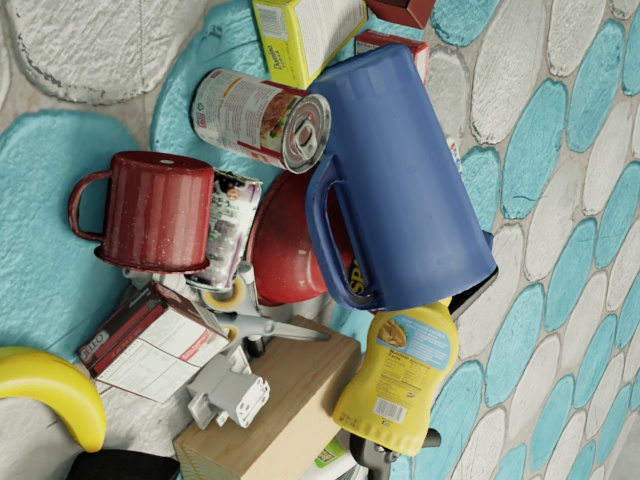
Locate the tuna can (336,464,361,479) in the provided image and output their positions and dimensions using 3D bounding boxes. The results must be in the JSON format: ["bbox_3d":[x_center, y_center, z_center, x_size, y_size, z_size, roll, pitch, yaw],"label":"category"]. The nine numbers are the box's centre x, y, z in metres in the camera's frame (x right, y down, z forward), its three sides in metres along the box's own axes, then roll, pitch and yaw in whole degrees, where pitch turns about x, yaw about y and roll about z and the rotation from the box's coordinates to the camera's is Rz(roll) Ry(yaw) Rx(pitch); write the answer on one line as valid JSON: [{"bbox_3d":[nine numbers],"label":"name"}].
[{"bbox_3d":[0.019,0.283,1.338,0.086,0.034,0.086,-37,138,-44],"label":"tuna can"}]

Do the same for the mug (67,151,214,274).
[{"bbox_3d":[-0.139,-0.025,0.836,0.117,0.093,0.081,4,103,-22],"label":"mug"}]

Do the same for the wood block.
[{"bbox_3d":[-0.046,0.185,1.109,0.205,0.090,0.091,-45,143,-36],"label":"wood block"}]

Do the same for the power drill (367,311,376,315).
[{"bbox_3d":[0.108,0.098,1.350,0.184,0.057,0.187,-63,153,-18],"label":"power drill"}]

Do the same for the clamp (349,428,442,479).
[{"bbox_3d":[0.084,0.227,1.209,0.120,0.039,0.171,-45,143,-23],"label":"clamp"}]

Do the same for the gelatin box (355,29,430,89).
[{"bbox_3d":[0.074,-0.167,1.102,0.030,0.073,0.089,-38,138,-44],"label":"gelatin box"}]

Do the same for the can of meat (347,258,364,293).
[{"bbox_3d":[0.078,0.032,1.227,0.057,0.084,0.102,-19,124,-54],"label":"can of meat"}]

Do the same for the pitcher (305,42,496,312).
[{"bbox_3d":[0.063,-0.057,1.030,0.243,0.145,0.149,69,22,-10],"label":"pitcher"}]

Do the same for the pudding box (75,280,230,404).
[{"bbox_3d":[-0.140,0.090,0.913,0.090,0.039,0.113,-42,148,5],"label":"pudding box"}]

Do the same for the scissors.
[{"bbox_3d":[-0.057,0.066,1.043,0.201,0.016,0.096,-5,109,-43],"label":"scissors"}]

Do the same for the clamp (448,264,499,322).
[{"bbox_3d":[0.101,0.103,1.191,0.164,0.036,0.210,16,105,-40],"label":"clamp"}]

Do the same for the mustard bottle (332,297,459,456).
[{"bbox_3d":[0.091,0.120,1.112,0.058,0.096,0.191,143,-30,-82],"label":"mustard bottle"}]

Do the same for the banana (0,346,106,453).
[{"bbox_3d":[-0.218,0.122,0.839,0.069,0.037,0.197,-48,148,3],"label":"banana"}]

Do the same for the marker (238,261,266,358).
[{"bbox_3d":[-0.070,0.073,1.070,0.020,0.020,0.121,-44,142,-37],"label":"marker"}]

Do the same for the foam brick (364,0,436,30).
[{"bbox_3d":[0.081,-0.245,0.999,0.053,0.051,0.078,33,78,-63],"label":"foam brick"}]

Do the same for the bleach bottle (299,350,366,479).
[{"bbox_3d":[0.002,0.222,1.225,0.250,0.103,0.068,-28,159,-41],"label":"bleach bottle"}]

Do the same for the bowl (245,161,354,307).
[{"bbox_3d":[-0.007,0.001,1.093,0.161,0.055,0.162,-36,137,-44],"label":"bowl"}]

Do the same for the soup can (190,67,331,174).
[{"bbox_3d":[-0.051,-0.103,0.903,0.068,0.102,0.068,-37,137,-44],"label":"soup can"}]

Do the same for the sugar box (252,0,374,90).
[{"bbox_3d":[0.010,-0.230,0.985,0.176,0.048,0.093,-53,148,-33],"label":"sugar box"}]
